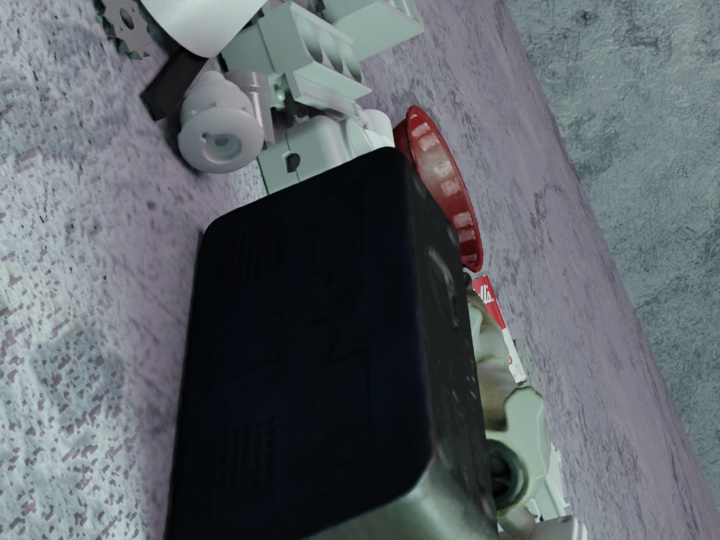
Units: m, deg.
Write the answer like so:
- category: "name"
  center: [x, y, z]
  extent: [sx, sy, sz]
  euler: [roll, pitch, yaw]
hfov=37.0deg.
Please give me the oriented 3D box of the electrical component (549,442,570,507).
- category: "electrical component"
  center: [0.137, 0.171, 0.930]
  extent: [0.096, 0.061, 0.061]
  euler: [56, 21, -33]

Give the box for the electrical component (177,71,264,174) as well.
- category: "electrical component"
  center: [-0.083, -0.090, 0.621]
  extent: [0.048, 0.048, 0.062]
  euler: [49, 18, -46]

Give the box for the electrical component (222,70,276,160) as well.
- category: "electrical component"
  center: [-0.073, -0.094, 0.664]
  extent: [0.040, 0.040, 0.046]
  euler: [24, 52, -66]

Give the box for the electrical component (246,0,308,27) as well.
- category: "electrical component"
  center: [-0.071, -0.197, 0.778]
  extent: [0.043, 0.043, 0.081]
  euler: [68, 18, -2]

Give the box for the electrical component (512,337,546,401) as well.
- category: "electrical component"
  center: [0.141, 0.105, 1.035]
  extent: [0.080, 0.051, 0.080]
  euler: [55, 22, -35]

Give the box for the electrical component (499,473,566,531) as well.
- category: "electrical component"
  center: [0.129, 0.221, 0.840]
  extent: [0.063, 0.079, 0.121]
  euler: [-29, 98, -50]

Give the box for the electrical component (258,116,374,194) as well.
- category: "electrical component"
  center: [-0.022, -0.069, 0.747]
  extent: [0.095, 0.059, 0.053]
  euler: [16, 54, -68]

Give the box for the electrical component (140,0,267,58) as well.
- category: "electrical component"
  center: [-0.103, -0.186, 0.661]
  extent: [0.099, 0.064, 0.099]
  euler: [49, 10, -12]

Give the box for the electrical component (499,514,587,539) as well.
- category: "electrical component"
  center: [0.094, 0.212, 0.679]
  extent: [0.109, 0.109, 0.056]
  euler: [-44, 114, -71]

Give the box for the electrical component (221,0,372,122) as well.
- category: "electrical component"
  center: [-0.045, -0.143, 0.759]
  extent: [0.078, 0.063, 0.121]
  euler: [71, 18, 6]

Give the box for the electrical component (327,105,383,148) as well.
- category: "electrical component"
  center: [-0.011, -0.113, 0.857]
  extent: [0.048, 0.048, 0.062]
  euler: [42, 25, -55]

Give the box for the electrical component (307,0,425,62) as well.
- category: "electrical component"
  center: [-0.014, -0.220, 0.895]
  extent: [0.061, 0.089, 0.150]
  euler: [69, 18, 3]

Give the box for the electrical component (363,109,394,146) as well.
- category: "electrical component"
  center: [0.010, -0.100, 0.906]
  extent: [0.040, 0.040, 0.078]
  euler: [49, 26, -46]
